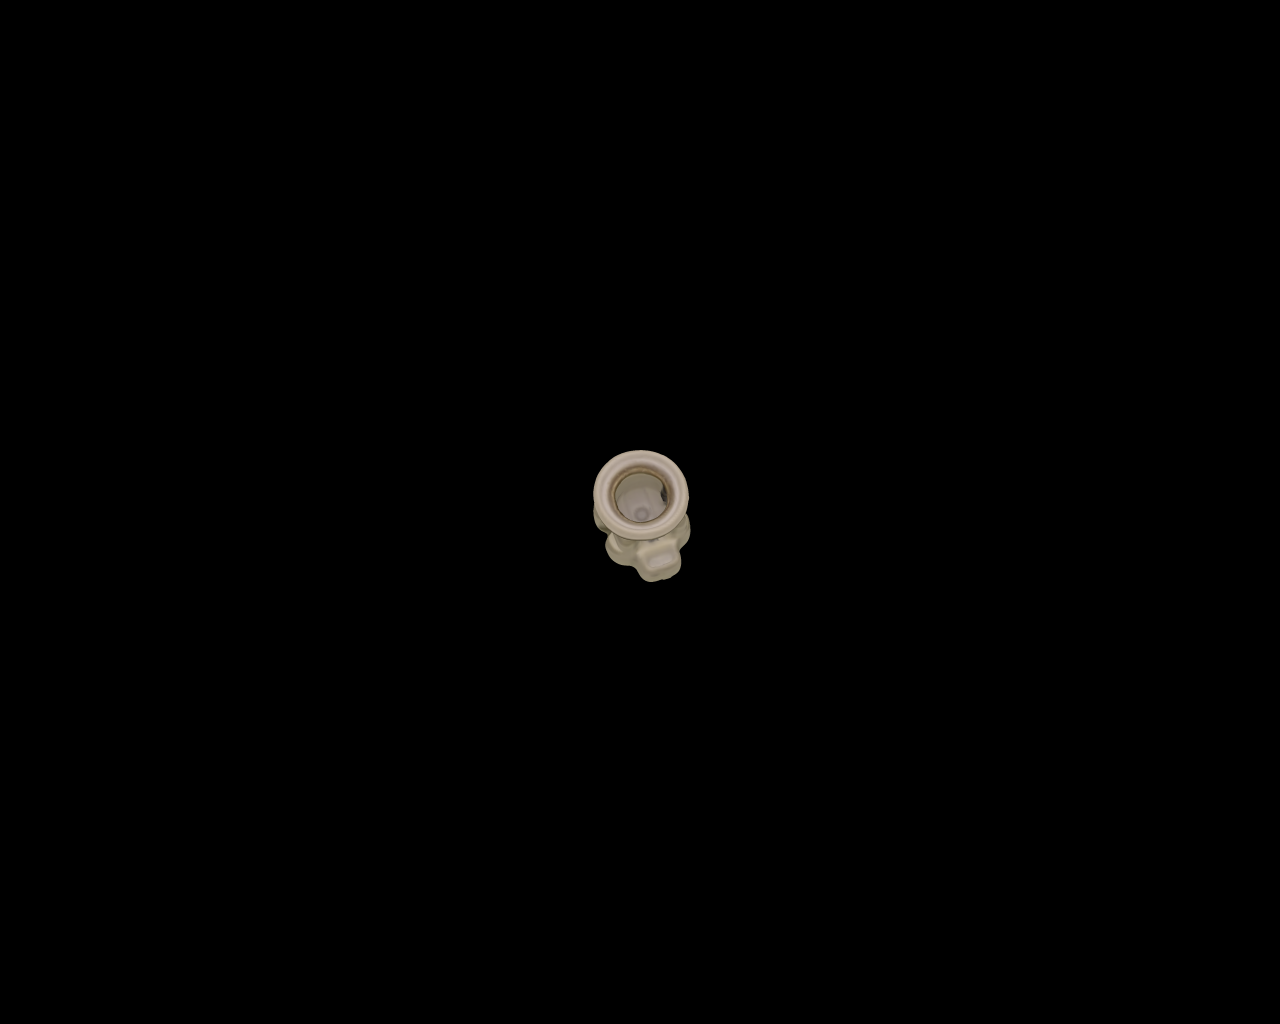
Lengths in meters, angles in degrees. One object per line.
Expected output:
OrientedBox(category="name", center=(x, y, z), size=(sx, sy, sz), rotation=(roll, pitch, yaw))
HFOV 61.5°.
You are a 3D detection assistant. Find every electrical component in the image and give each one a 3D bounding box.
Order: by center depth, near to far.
OrientedBox(category="electrical component", center=(0.001, -0.003, 0.650), size=(0.058, 0.078, 0.057), rotation=(-19, -19, -7))
